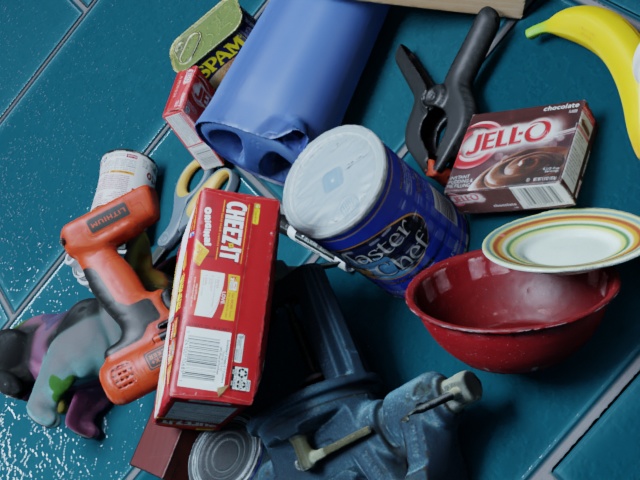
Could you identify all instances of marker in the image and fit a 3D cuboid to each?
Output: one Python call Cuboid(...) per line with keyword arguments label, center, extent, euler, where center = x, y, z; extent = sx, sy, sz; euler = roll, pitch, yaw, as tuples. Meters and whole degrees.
Cuboid(label="marker", center=(-0.007, 0.001, 1.040), extent=(0.121, 0.020, 0.020), euler=(29, 86, 46))

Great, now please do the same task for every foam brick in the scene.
Cuboid(label="foam brick", center=(-0.134, 0.191, 1.014), extent=(0.051, 0.053, 0.078), euler=(11, 73, 43))

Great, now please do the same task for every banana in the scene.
Cuboid(label="banana", center=(0.248, -0.146, 0.901), extent=(0.070, 0.037, 0.198), euler=(-54, 41, 25))

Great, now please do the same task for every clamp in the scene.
Cuboid(label="clamp", center=(0.109, -0.132, 1.007), extent=(0.120, 0.039, 0.171), euler=(-10, 62, 52))

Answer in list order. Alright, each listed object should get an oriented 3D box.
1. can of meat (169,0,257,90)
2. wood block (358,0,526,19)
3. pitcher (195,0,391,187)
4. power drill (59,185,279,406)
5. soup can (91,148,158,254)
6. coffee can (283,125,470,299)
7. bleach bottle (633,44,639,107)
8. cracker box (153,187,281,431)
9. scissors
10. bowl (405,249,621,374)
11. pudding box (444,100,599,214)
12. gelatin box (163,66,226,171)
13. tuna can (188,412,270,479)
Cuboid(label="can of meat", center=(-0.102, -0.209, 1.195), extent=(0.102, 0.083, 0.057), euler=(-36, 48, 19))
Cuboid(label="wood block", center=(0.095, -0.279, 0.995), extent=(0.206, 0.091, 0.090), euler=(8, 68, 7))
Cuboid(label="pitcher", center=(-0.022, -0.182, 1.091), extent=(0.149, 0.145, 0.242), euler=(21, 75, 20))
Cuboid(label="power drill", center=(-0.155, 0.044, 1.039), extent=(0.184, 0.057, 0.188), euler=(-27, 75, -6))
Cuboid(label="soup can", center=(-0.225, -0.044, 1.213), extent=(0.069, 0.068, 0.102), euler=(-16, 54, 33))
Cuboid(label="coffee can", center=(0.050, -0.021, 0.918), extent=(0.103, 0.140, 0.103), euler=(-20, 54, 30))
Cuboid(label="bleach bottle", center=(0.278, -0.030, 0.773), extent=(0.102, 0.068, 0.251), euler=(5, 68, 8))
Cuboid(label="cracker box", center=(-0.090, 0.067, 0.894), extent=(0.214, 0.072, 0.164), euler=(128, 150, -71))
Cuboid(label="scissors", center=(-0.169, -0.017, 1.190), extent=(0.202, 0.016, 0.096), euler=(-41, 45, 14))
Cuboid(label="bowl", center=(0.148, 0.058, 0.817), extent=(0.162, 0.161, 0.055), euler=(10, 117, 43))
Cuboid(label="pudding box", center=(0.171, -0.069, 0.907), extent=(0.114, 0.039, 0.090), euler=(-2, 54, 38))
Cuboid(label="gelatin box", center=(-0.128, -0.132, 1.158), extent=(0.030, 0.089, 0.073), euler=(-13, 43, 26))
Cuboid(label="tuna can", center=(-0.078, 0.200, 0.970), extent=(0.086, 0.033, 0.086), euler=(-21, 49, 27))
